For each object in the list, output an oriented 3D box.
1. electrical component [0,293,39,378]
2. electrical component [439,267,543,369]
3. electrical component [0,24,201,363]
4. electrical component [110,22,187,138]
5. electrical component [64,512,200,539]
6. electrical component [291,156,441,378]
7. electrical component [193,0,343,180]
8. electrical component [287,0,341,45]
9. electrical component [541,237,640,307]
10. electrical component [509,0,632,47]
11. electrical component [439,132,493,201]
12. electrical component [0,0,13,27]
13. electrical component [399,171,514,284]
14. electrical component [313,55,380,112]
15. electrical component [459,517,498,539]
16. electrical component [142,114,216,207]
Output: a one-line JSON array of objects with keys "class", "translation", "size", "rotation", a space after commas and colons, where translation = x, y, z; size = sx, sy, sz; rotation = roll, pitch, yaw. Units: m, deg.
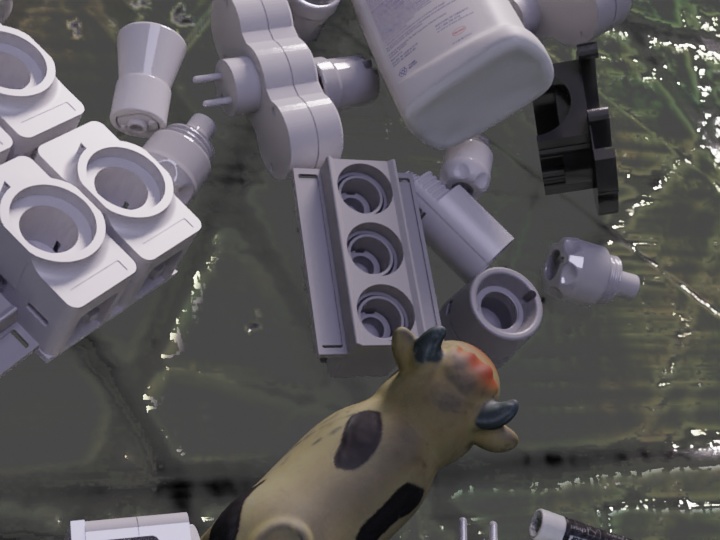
[{"class": "electrical component", "translation": [-0.236, 0.052, 0.538], "size": [0.079, 0.063, 0.121], "rotation": [44, 58, 6]}, {"class": "electrical component", "translation": [0.083, 0.030, 0.679], "size": [0.055, 0.047, 0.055], "rotation": [9, 61, -16]}, {"class": "electrical component", "translation": [-0.191, -0.055, 0.597], "size": [0.186, 0.060, 0.105], "rotation": [44, 43, 5]}, {"class": "electrical component", "translation": [-0.136, -0.117, 0.678], "size": [0.044, 0.044, 0.065], "rotation": [11, 65, -15]}, {"class": "electrical component", "translation": [-0.102, 0.197, 0.497], "size": [0.062, 0.089, 0.150], "rotation": [-1, 64, -21]}, {"class": "electrical component", "translation": [0.000, 0.000, 0.654], "size": [0.079, 0.063, 0.121], "rotation": [1, 64, -20]}, {"class": "electrical component", "translation": [-0.071, -0.120, 0.696], "size": [0.074, 0.052, 0.138], "rotation": [-14, 70, -27]}, {"class": "electrical component", "translation": [-0.038, -0.182, 0.745], "size": [0.040, 0.046, 0.040], "rotation": [9, 61, -16]}, {"class": "electrical component", "translation": [0.157, 0.004, 0.723], "size": [0.062, 0.043, 0.043], "rotation": [15, 60, -14]}, {"class": "electrical component", "translation": [0.114, -0.183, 0.759], "size": [0.074, 0.138, 0.052], "rotation": [-31, 117, -31]}, {"class": "electrical component", "translation": [0.075, -0.079, 0.741], "size": [0.035, 0.035, 0.061], "rotation": [21, 56, -10]}, {"class": "electrical component", "translation": [-0.235, -0.178, 0.659], "size": [0.043, 0.062, 0.043], "rotation": [9, 61, -16]}, {"class": "electrical component", "translation": [0.057, -0.034, 0.705], "size": [0.081, 0.043, 0.043], "rotation": [45, 58, 6]}, {"class": "electrical component", "translation": [-0.015, -0.126, 0.729], "size": [0.046, 0.040, 0.040], "rotation": [-16, 71, -32]}, {"class": "electrical component", "translation": [0.066, 0.174, 0.594], "size": [0.138, 0.052, 0.073], "rotation": [11, 61, -15]}, {"class": "electrical component", "translation": [-0.110, -0.070, 0.660], "size": [0.043, 0.043, 0.062], "rotation": [31, 57, -3]}]
